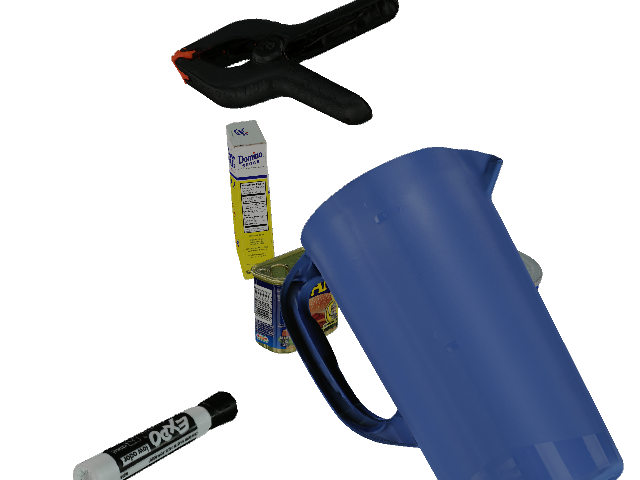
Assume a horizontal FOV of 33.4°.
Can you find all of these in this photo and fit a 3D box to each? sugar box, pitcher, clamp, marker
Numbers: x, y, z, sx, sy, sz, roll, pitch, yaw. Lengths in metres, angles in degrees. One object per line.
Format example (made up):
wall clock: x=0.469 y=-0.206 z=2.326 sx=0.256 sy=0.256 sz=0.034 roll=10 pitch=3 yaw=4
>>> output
sugar box: x=-0.087 y=-0.051 z=1.317 sx=0.048 sy=0.176 sz=0.093 roll=-9 pitch=24 yaw=-8
pitcher: x=0.085 y=0.074 z=0.710 sx=0.144 sy=0.243 sz=0.149 roll=-16 pitch=-22 yaw=-27
clamp: x=-0.024 y=-0.140 z=0.788 sx=0.172 sy=0.120 sz=0.039 roll=10 pitch=-38 yaw=24
marker: x=-0.085 y=0.108 z=0.583 sx=0.020 sy=0.020 sz=0.120 roll=0 pitch=12 yaw=33

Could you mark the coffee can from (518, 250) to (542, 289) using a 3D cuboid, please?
coffee can: x=0.138 y=0.083 z=0.975 sx=0.103 sy=0.140 sz=0.103 roll=6 pitch=23 yaw=-3

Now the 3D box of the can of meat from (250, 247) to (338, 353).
can of meat: x=-0.024 y=0.062 z=1.121 sx=0.058 sy=0.084 sz=0.101 roll=18 pitch=27 yaw=38
